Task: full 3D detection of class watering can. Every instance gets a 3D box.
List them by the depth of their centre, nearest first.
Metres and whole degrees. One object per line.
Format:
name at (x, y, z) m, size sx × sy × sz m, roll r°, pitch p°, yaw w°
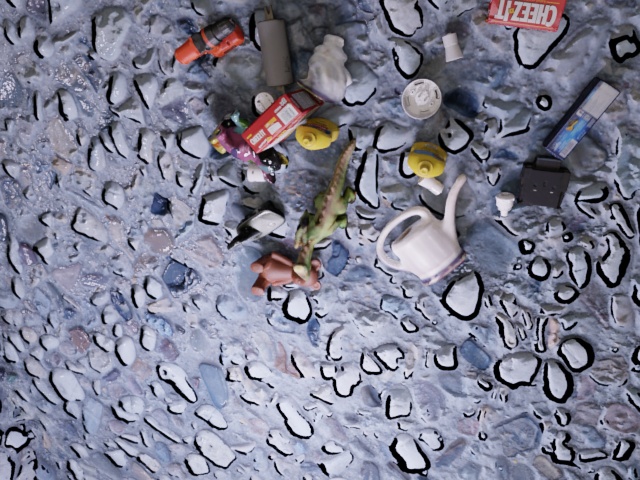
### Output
watering can at (0.320, -0.011, 1.429) m, size 0.343 × 0.106 × 0.223 m, roll -39°, pitch 98°, yaw 27°

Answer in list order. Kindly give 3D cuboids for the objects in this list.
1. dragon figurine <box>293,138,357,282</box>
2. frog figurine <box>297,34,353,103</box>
dragon figurine at (0.004, -0.072, 1.423) m, size 0.122 × 0.247 × 0.402 m, roll 20°, pitch 117°, yaw 11°
frog figurine at (0.031, -0.445, 1.344) m, size 0.136 × 0.125 × 0.157 m, roll 23°, pitch 110°, yaw -31°
